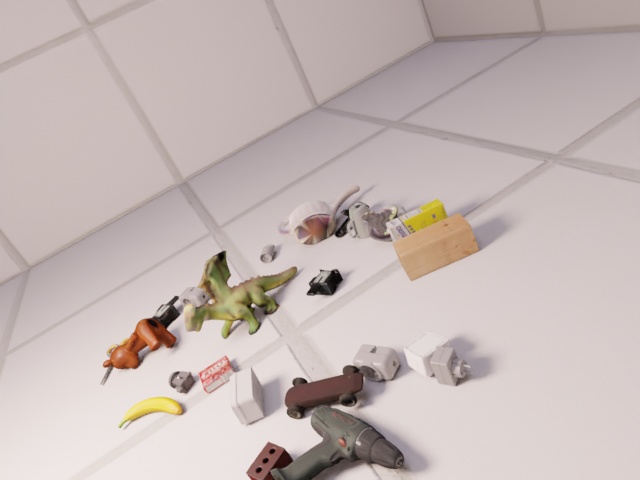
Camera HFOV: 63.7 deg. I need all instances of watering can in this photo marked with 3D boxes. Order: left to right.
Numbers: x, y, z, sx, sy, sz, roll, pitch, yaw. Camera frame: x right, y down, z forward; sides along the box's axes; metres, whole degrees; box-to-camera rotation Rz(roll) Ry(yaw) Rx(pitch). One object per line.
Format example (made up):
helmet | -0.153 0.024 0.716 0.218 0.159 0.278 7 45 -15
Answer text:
watering can | 0.006 -0.095 1.879 0.347 0.102 0.228 -25 28 1

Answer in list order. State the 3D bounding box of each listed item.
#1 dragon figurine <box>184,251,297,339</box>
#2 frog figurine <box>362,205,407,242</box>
dragon figurine | -0.247 0.140 1.543 0.122 0.239 0.418 -5 35 46
frog figurine | 0.224 -0.054 1.655 0.136 0.124 0.159 -35 -17 21
